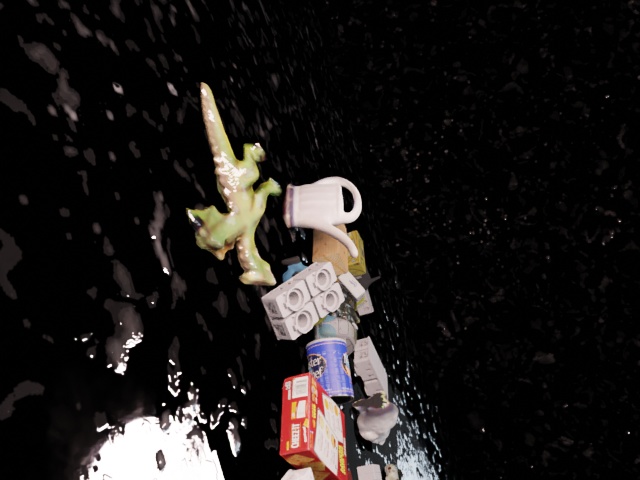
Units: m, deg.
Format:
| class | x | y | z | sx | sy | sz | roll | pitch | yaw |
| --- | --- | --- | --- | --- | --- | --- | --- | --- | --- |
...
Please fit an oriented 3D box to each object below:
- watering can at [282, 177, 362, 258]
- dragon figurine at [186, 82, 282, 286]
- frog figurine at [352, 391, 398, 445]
| class | x | y | z | sx | sy | sz | roll | pitch | yaw |
| --- | --- | --- | --- | --- | --- | --- | --- | --- | --- |
| watering can | 0.004 | -0.072 | 1.424 | 0.356 | 0.224 | 0.101 | -89 | 175 | -51 |
| dragon figurine | -0.183 | -0.081 | 1.008 | 0.403 | 0.121 | 0.248 | 63 | 25 | -27 |
| frog figurine | 0.175 | 0.548 | 1.525 | 0.139 | 0.122 | 0.158 | -24 | 107 | -42 |
